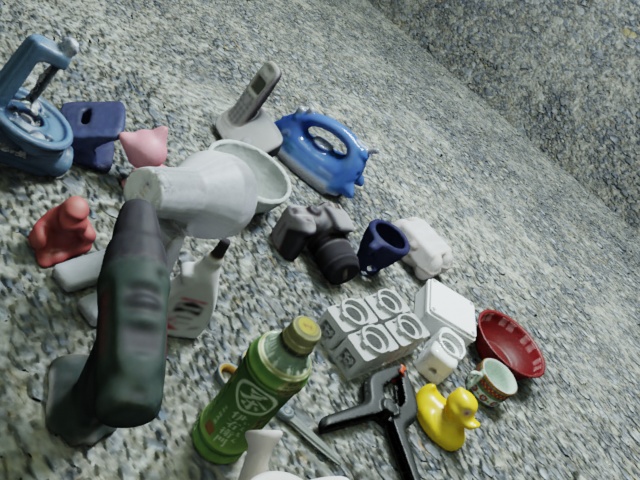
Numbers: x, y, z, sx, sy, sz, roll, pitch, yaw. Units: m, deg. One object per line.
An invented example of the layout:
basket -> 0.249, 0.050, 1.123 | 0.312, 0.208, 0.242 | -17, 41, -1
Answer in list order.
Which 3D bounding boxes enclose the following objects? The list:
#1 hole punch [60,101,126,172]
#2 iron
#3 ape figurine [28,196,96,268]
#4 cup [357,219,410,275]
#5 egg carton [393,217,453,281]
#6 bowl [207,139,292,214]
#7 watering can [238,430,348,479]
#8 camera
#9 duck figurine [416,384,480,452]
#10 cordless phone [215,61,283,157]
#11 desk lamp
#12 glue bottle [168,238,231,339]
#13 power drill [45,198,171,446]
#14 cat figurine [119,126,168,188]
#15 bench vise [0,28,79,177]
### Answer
hole punch -> -0.363, -0.174, 0.897 | 0.101, 0.091, 0.108 | 16, 37, -30
iron -> 0.000, -0.211, 1.245 | 0.258, 0.141, 0.119 | 37, 32, 0
ape figurine -> -0.324, -0.018, 0.732 | 0.078, 0.092, 0.076 | 17, 37, -29
cup -> 0.104, 0.025, 1.084 | 0.091, 0.095, 0.118 | 44, 33, 12
egg carton -> 0.212, 0.015, 1.225 | 0.107, 0.069, 0.150 | -13, 57, -51
bowl -> -0.139, -0.102, 1.033 | 0.168, 0.074, 0.167 | 25, 34, -18
watering can -> -0.044, 0.265, 0.539 | 0.101, 0.194, 0.172 | -9, 53, -49
camera -> 0.009, 0.004, 1.016 | 0.144, 0.100, 0.136 | 6, 43, -39
duck figurine -> 0.202, 0.260, 0.884 | 0.078, 0.086, 0.104 | -6, 51, -47
cordless phone -> -0.119, -0.251, 1.140 | 0.094, 0.185, 0.147 | -6, 51, -47
desk lamp -> -0.200, -0.015, 0.733 | 0.118, 0.213, 0.204 | 45, 33, 13
glue bottle -> -0.155, 0.058, 0.720 | 0.078, 0.173, 0.037 | 14, 38, -31
power drill -> -0.211, 0.099, 0.580 | 0.076, 0.208, 0.229 | 13, 39, -33
cat figurine -> -0.258, -0.122, 0.905 | 0.128, 0.117, 0.067 | 30, 32, -10
bench vise -> -0.405, -0.174, 0.735 | 0.208, 0.219, 0.121 | -12, 56, -50
